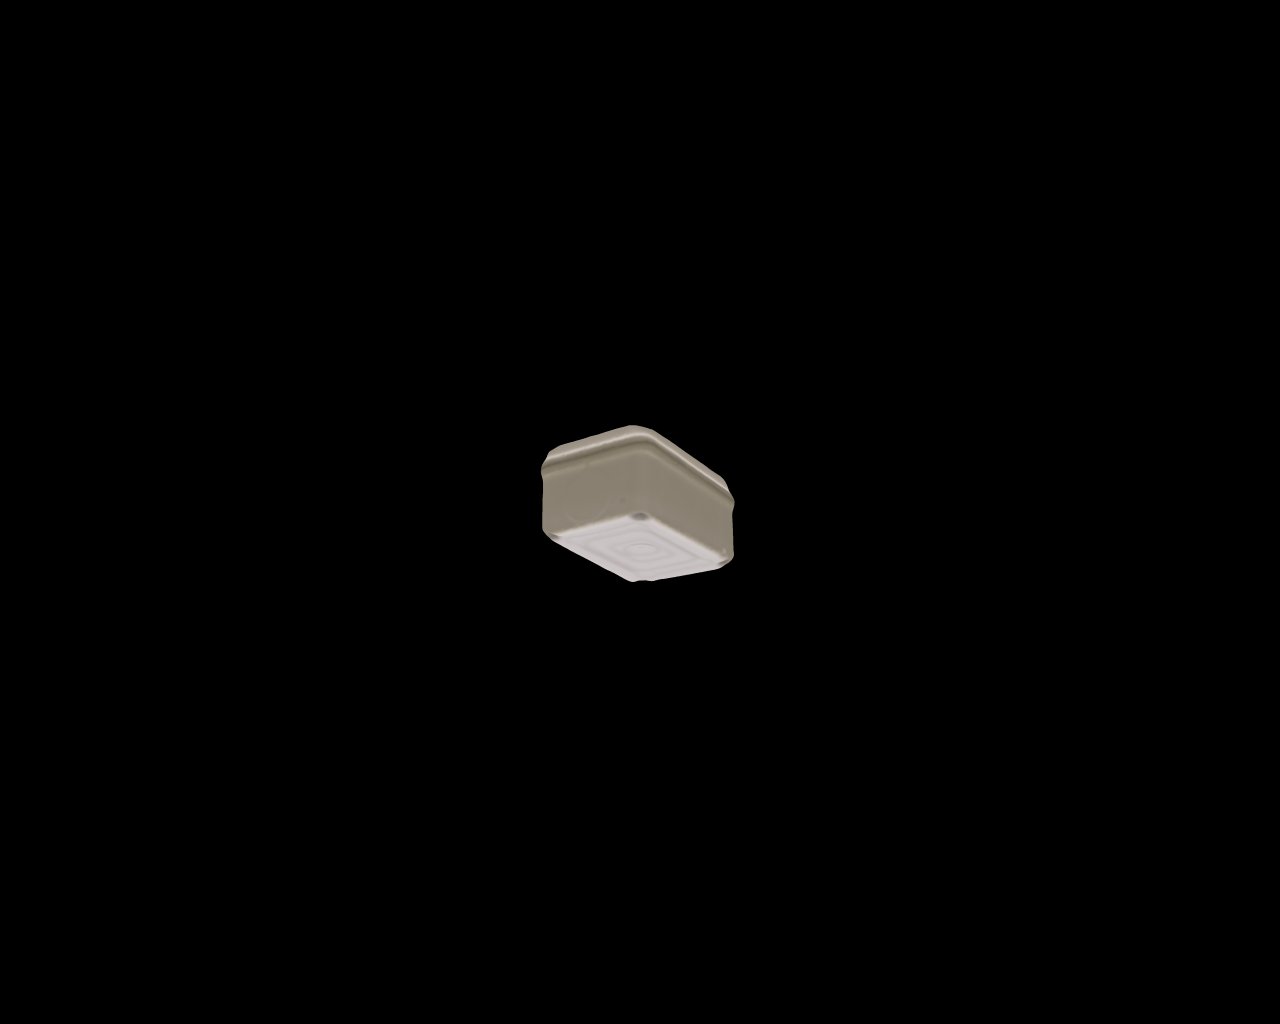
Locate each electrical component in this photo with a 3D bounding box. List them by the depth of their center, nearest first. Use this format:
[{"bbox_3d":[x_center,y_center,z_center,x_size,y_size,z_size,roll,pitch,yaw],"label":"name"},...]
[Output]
[{"bbox_3d":[0.001,-0.003,0.650,0.078,0.057,0.113,-13,-26,29],"label":"electrical component"}]
